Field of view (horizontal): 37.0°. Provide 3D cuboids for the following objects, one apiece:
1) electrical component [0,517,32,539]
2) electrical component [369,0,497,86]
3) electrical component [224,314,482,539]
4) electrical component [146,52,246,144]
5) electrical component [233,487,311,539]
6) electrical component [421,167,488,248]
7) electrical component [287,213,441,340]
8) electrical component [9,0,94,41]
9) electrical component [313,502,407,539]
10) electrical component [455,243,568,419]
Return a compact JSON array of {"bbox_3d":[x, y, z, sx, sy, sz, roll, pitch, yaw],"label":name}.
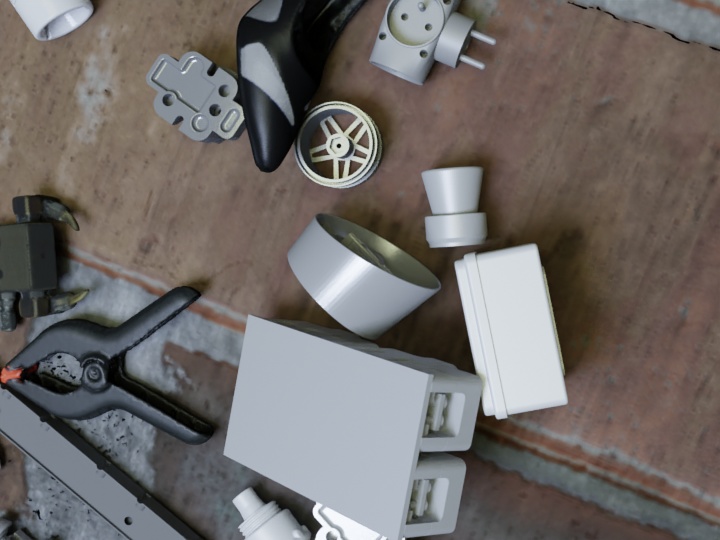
[{"bbox_3d":[-0.278,0.226,0.841,0.055,0.048,0.066,42,98,-1],"label":"electrical component"},{"bbox_3d":[0.058,-0.169,0.771,0.079,0.044,0.077,25,96,8],"label":"electrical component"},{"bbox_3d":[-0.008,0.102,0.739,0.186,0.060,0.105,14,95,47],"label":"electrical component"},{"bbox_3d":[-0.113,-0.125,0.795,0.078,0.057,0.058,36,97,7],"label":"electrical component"},{"bbox_3d":[-0.071,0.193,0.806,0.048,0.048,0.062,-40,78,8],"label":"electrical component"},{"bbox_3d":[0.068,-0.045,0.774,0.045,0.045,0.055,-4,92,10],"label":"electrical component"},{"bbox_3d":[0.000,0.000,0.761,0.099,0.099,0.064,46,104,5],"label":"electrical component"},{"bbox_3d":[-0.236,-0.207,0.815,0.055,0.055,0.047,-31,90,9],"label":"electrical component"},{"bbox_3d":[0.005,0.189,0.786,0.058,0.057,0.078,-44,85,8],"label":"electrical component"},{"bbox_3d":[0.104,0.038,0.739,0.056,0.109,0.108,-11,90,7],"label":"electrical component"}]
